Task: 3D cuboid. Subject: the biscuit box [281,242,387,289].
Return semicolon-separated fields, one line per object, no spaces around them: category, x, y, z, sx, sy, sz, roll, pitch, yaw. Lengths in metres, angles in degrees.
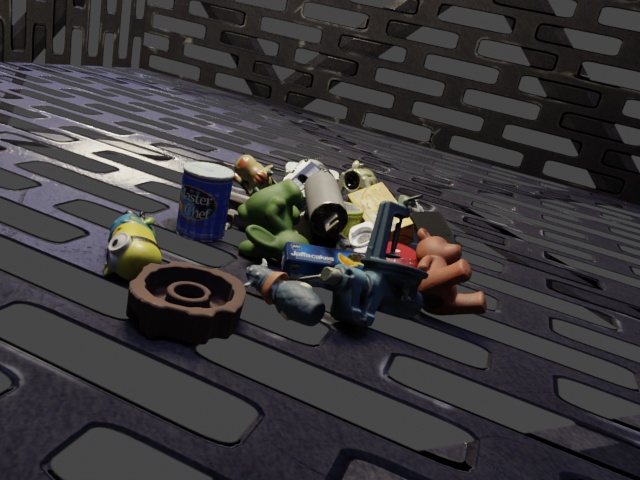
biscuit box;0.028;0.055;1.018;0.203;0.059;0.063;8;34;-10

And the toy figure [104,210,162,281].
toy figure;-0.319;0.005;0.925;0.089;0.082;0.180;4;20;-18

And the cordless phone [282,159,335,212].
cordless phone;-0.043;-0.093;1.303;0.089;0.184;0.146;39;65;12

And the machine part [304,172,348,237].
machine part;0.009;-0.076;1.107;0.079;0.079;0.243;9;27;-11

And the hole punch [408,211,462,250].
hole punch;0.258;0.001;1.309;0.142;0.092;0.116;1;53;-36

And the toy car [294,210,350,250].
toy car;-0.002;-0.003;1.144;0.056;0.073;0.202;32;6;-38

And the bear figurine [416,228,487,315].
bear figurine;0.246;0.054;1.042;0.132;0.120;0.196;-17;27;29

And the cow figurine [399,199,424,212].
cow figurine;0.241;-0.076;1.437;0.098;0.068;0.167;57;13;-2

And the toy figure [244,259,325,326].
toy figure;-0.062;0.089;0.889;0.155;0.057;0.064;29;47;31

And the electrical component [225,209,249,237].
electrical component;-0.164;-0.036;1.181;0.102;0.045;0.078;15;11;4

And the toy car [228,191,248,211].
toy car;-0.191;-0.085;1.257;0.202;0.053;0.089;19;-18;12

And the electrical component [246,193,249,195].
electrical component;-0.155;-0.128;1.464;0.094;0.021;0.063;11;20;-8

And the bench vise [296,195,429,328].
bench vise;0.101;0.031;0.917;0.223;0.240;0.129;19;-9;-25

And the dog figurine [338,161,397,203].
dog figurine;0.143;-0.132;1.451;0.121;0.172;0.190;28;30;33

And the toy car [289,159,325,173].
toy car;-0.030;-0.170;1.477;0.109;0.103;0.161;9;-11;23

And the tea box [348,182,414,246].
tea box;0.142;-0.052;1.272;0.098;0.068;0.170;-19;45;-8

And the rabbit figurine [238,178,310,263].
rabbit figurine;-0.083;-0.021;1.076;0.159;0.121;0.170;-16;61;-30

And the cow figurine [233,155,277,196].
cow figurine;-0.149;-0.138;1.312;0.127;0.085;0.194;33;-10;32

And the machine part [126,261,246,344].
machine part;-0.198;0.091;0.806;0.179;0.056;0.179;12;19;-4
